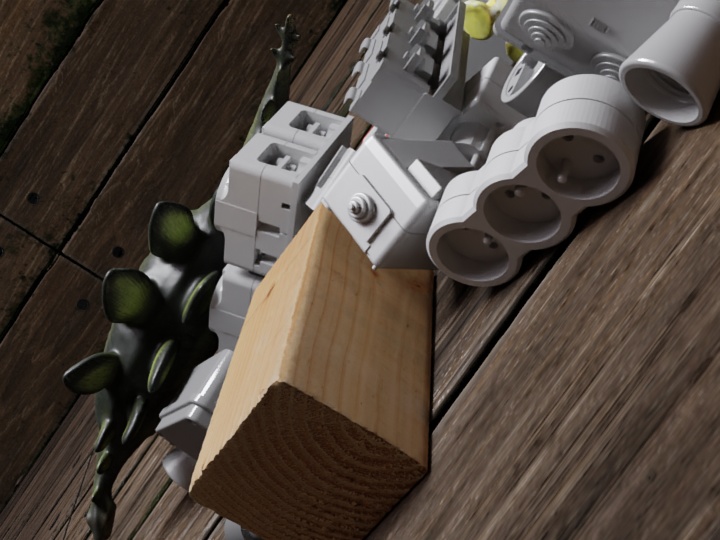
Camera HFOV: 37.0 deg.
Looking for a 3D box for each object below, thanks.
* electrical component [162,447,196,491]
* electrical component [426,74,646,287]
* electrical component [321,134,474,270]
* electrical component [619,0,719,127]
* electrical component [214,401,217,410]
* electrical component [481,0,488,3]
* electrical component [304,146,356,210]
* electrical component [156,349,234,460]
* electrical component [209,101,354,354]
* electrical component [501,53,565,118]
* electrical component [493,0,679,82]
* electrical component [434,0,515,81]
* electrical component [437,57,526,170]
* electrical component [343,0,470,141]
[{"bbox_3d":[-0.130,0.150,0.912,0.065,0.044,0.044,-50,13,9],"label":"electrical component"},{"bbox_3d":[0.092,-0.053,0.556,0.138,0.052,0.073,-43,18,48],"label":"electrical component"},{"bbox_3d":[0.029,-0.041,0.637,0.096,0.061,0.061,1,-45,-52],"label":"electrical component"},{"bbox_3d":[0.152,-0.103,0.482,0.065,0.044,0.044,-54,12,-11],"label":"electrical component"},{"bbox_3d":[-0.055,0.100,0.668,0.081,0.063,0.042,-8,-28,-45],"label":"electrical component"},{"bbox_3d":[0.080,-0.206,0.972,0.113,0.057,0.078,-57,13,-4],"label":"electrical component"},{"bbox_3d":[0.012,-0.035,0.724,0.055,0.089,0.050,-56,13,2],"label":"electrical component"},{"bbox_3d":[-0.099,0.111,0.803,0.057,0.078,0.113,-59,12,-24],"label":"electrical component"},{"bbox_3d":[-0.062,-0.021,0.819,0.105,0.060,0.186,-57,-19,-50],"label":"electrical component"},{"bbox_3d":[0.115,-0.104,0.606,0.055,0.047,0.055,-52,13,18],"label":"electrical component"},{"bbox_3d":[0.128,-0.140,0.534,0.099,0.100,0.048,-59,0,-12],"label":"electrical component"},{"bbox_3d":[0.068,-0.154,0.840,0.113,0.078,0.057,-55,10,7],"label":"electrical component"},{"bbox_3d":[0.078,-0.085,0.700,0.076,0.047,0.066,-64,14,-24],"label":"electrical component"},{"bbox_3d":[0.033,-0.133,0.721,0.078,0.063,0.121,-52,15,33],"label":"electrical component"}]
